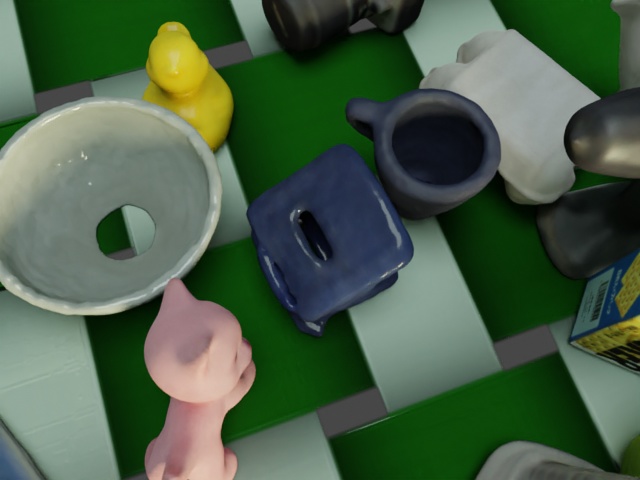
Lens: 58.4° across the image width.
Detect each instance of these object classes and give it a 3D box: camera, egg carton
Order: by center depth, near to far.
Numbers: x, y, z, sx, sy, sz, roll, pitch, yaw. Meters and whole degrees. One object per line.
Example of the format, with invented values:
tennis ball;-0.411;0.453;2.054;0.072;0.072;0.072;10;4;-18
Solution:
egg carton;0.160;-0.103;0.478;0.107;0.069;0.150;-43;77;-16
camera;0.008;-0.243;0.504;0.137;0.101;0.143;-37;76;-15

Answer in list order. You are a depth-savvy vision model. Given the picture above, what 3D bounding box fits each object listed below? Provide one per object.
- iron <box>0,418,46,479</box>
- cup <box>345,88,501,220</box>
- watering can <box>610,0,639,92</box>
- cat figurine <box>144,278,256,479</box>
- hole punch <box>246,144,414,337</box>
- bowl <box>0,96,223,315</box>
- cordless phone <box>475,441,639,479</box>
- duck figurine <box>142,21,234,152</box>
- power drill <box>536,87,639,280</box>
iron;-0.269;0.136;0.329;0.119;0.141;0.258;-42;77;-16
cup;0.069;-0.060;0.444;0.117;0.095;0.092;27;71;7
watering can;0.296;-0.130;0.429;0.172;0.194;0.101;20;70;4
cat figurine;-0.081;0.095;0.367;0.067;0.118;0.128;8;70;0
hole punch;0.004;0.002;0.420;0.101;0.091;0.108;-26;73;-12
bowl;-0.153;-0.018;0.427;0.167;0.075;0.167;1;70;-3
cordless phone;0.133;0.187;0.309;0.094;0.185;0.148;29;71;8
duck figurine;-0.112;-0.125;0.462;0.077;0.086;0.104;-9;71;-6
power drill;0.233;-0.043;0.386;0.230;0.208;0.075;-14;71;-8
